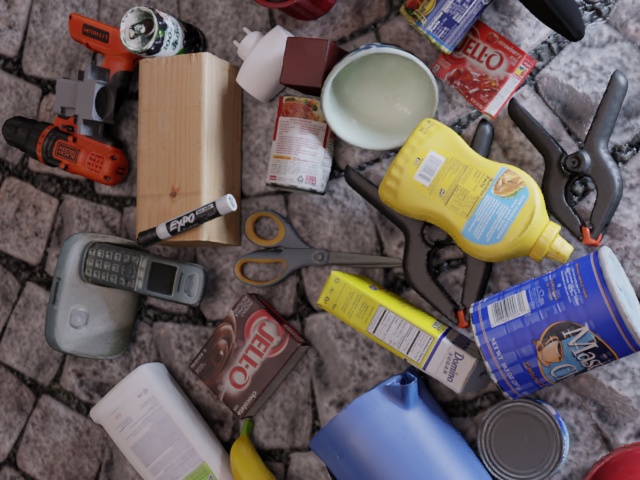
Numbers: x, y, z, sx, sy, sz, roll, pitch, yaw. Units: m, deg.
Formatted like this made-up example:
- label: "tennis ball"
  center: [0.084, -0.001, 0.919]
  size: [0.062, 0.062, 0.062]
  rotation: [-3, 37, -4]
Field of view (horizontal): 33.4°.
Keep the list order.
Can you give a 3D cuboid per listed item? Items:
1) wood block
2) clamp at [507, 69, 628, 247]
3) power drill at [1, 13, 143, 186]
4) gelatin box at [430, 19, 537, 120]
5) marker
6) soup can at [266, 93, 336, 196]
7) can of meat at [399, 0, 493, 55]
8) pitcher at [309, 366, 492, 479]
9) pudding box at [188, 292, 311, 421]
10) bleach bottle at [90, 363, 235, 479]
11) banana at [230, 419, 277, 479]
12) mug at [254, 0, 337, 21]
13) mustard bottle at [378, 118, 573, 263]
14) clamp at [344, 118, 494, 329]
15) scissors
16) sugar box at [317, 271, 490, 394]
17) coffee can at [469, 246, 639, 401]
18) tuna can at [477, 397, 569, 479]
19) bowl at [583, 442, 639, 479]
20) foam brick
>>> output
- label: "wood block"
  center: [-0.147, -0.098, 1.205]
  size: [0.091, 0.090, 0.206]
  rotation: [-1, 85, 24]
- label: "clamp"
  center: [0.244, -0.078, 1.052]
  size: [0.120, 0.039, 0.171]
  rotation: [-4, 81, 35]
- label: "power drill"
  center: [-0.293, -0.175, 1.298]
  size: [0.185, 0.057, 0.188]
  rotation: [21, 97, 21]
- label: "gelatin box"
  center: [0.165, -0.178, 1.089]
  size: [0.073, 0.030, 0.089]
  rotation: [-53, 53, 13]
- label: "marker"
  center: [-0.144, -0.019, 1.137]
  size: [0.121, 0.020, 0.020]
  rotation: [-22, 77, 21]
- label: "soup can"
  center: [-0.019, -0.103, 1.158]
  size: [0.069, 0.068, 0.102]
  rotation: [9, 90, 25]
- label: "can of meat"
  center: [0.131, -0.244, 1.085]
  size: [0.057, 0.102, 0.084]
  rotation: [33, 107, -19]
- label: "pitcher"
  center: [0.105, 0.259, 1.049]
  size: [0.145, 0.149, 0.243]
  rotation: [-38, 74, 1]
- label: "pudding box"
  center: [-0.078, 0.128, 1.182]
  size: [0.090, 0.039, 0.113]
  rotation: [41, 102, 22]
- label: "bleach bottle"
  center: [-0.148, 0.262, 1.192]
  size: [0.103, 0.068, 0.251]
  rotation: [-43, 72, 13]
- label: "banana"
  center: [-0.032, 0.273, 1.138]
  size: [0.198, 0.037, 0.069]
  rotation: [39, 68, 21]
- label: "mug"
  center: [-0.037, -0.290, 1.174]
  size: [0.117, 0.081, 0.093]
  rotation: [2, 87, 25]
- label: "mustard bottle"
  center: [0.160, -0.034, 1.044]
  size: [0.192, 0.058, 0.096]
  rotation: [32, 85, 13]
- label: "clamp"
  center: [0.113, -0.009, 1.104]
  size: [0.165, 0.036, 0.210]
  rotation: [-11, 81, 19]
- label: "scissors"
  center: [-0.008, 0.001, 1.173]
  size: [0.202, 0.016, 0.096]
  rotation: [-13, 81, 23]
- label: "sugar box"
  center: [0.090, 0.091, 1.079]
  size: [0.176, 0.093, 0.048]
  rotation: [28, 98, 23]
- label: "coffee can"
  center: [0.227, 0.080, 1.011]
  size: [0.140, 0.102, 0.103]
  rotation: [-26, 76, 21]
- label: "tuna can"
  center: [0.201, 0.198, 1.051]
  size: [0.086, 0.033, 0.086]
  rotation: [-2, 85, 25]
- label: "bowl"
  center: [0.309, 0.270, 0.984]
  size: [0.162, 0.055, 0.162]
  rotation: [-2, 86, 25]
- label: "foam brick"
  center: [-0.002, -0.184, 1.152]
  size: [0.051, 0.078, 0.053]
  rotation: [11, 90, 23]
